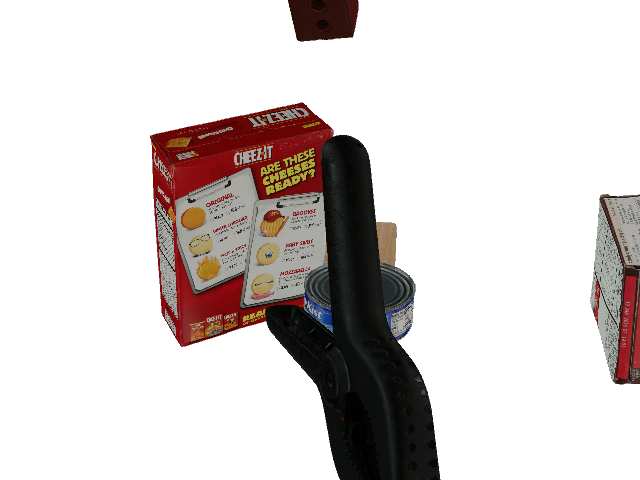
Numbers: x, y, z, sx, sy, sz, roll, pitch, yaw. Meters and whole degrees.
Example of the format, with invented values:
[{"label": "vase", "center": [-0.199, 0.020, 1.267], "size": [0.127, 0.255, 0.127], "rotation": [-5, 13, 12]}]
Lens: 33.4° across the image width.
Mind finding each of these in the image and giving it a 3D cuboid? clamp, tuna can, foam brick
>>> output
[{"label": "clamp", "center": [0.021, 0.060, 0.555], "size": [0.036, 0.165, 0.210], "rotation": [-5, 46, -20]}, {"label": "tuna can", "center": [0.030, 0.048, 0.823], "size": [0.086, 0.034, 0.086], "rotation": [1, 26, -1]}, {"label": "foam brick", "center": [0.001, -0.220, 0.931], "size": [0.053, 0.051, 0.078], "rotation": [-2, -41, 12]}]

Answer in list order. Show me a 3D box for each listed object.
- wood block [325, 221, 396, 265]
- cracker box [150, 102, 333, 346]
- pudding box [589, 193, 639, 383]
[{"label": "wood block", "center": [0.034, 0.054, 1.228], "size": [0.091, 0.090, 0.206], "rotation": [4, 22, 7]}, {"label": "cracker box", "center": [-0.077, -0.016, 1.050], "size": [0.164, 0.214, 0.072], "rotation": [-15, 39, -24]}, {"label": "pudding box", "center": [0.211, 0.030, 0.721], "size": [0.039, 0.090, 0.113], "rotation": [0, 27, 4]}]
